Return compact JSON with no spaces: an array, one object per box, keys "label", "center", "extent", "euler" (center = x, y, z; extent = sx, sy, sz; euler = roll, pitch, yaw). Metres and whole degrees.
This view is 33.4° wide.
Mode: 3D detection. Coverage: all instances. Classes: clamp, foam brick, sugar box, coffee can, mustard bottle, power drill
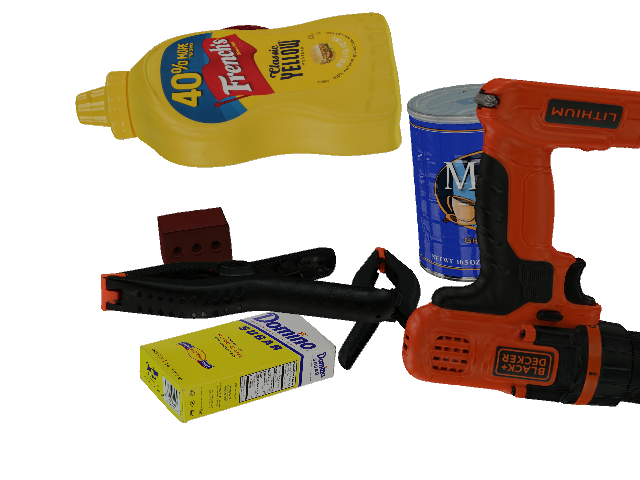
[{"label":"clamp","center":[0.085,0.078,1.193],"extent":[0.120,0.171,0.039],"euler":[7,-43,0]},{"label":"foam brick","center":[-0.145,-0.001,1.225],"extent":[0.078,0.053,0.051],"euler":[-10,28,-10]},{"label":"sugar box","center":[-0.082,0.121,1.069],"extent":[0.175,0.048,0.093],"euler":[-16,33,-31]},{"label":"clamp","center":[-0.057,0.037,0.805],"extent":[0.209,0.036,0.165],"euler":[-3,11,-21]},{"label":"coffee can","center":[0.128,-0.050,0.885],"extent":[0.103,0.140,0.103],"euler":[-6,21,2]},{"label":"mustard bottle","center":[-0.050,-0.088,0.642],"extent":[0.191,0.096,0.058],"euler":[-6,-37,1]},{"label":"power drill","center":[0.149,0.004,0.620],"extent":[0.184,0.188,0.057],"euler":[6,8,-4]}]

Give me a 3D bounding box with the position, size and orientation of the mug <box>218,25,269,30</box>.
[{"label":"mug","center":[-0.060,-0.140,0.961],"extent":[0.093,0.081,0.117],"euler":[28,58,28]}]
